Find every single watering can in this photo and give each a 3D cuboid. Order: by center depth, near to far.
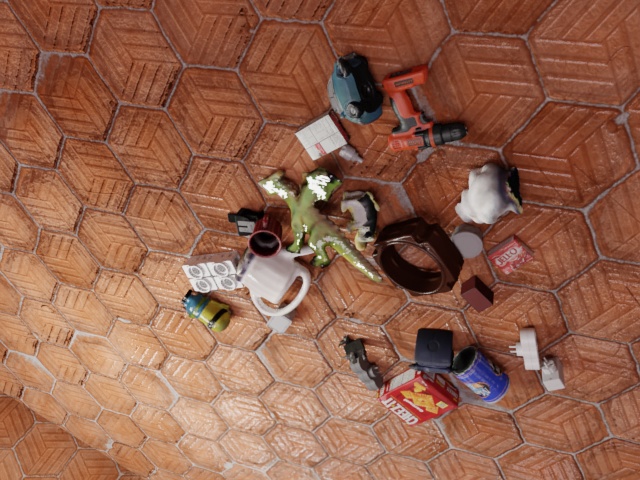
[{"bbox_3d":[-0.118,0.073,1.521,0.224,0.106,0.342,31,113,-1],"label":"watering can"}]

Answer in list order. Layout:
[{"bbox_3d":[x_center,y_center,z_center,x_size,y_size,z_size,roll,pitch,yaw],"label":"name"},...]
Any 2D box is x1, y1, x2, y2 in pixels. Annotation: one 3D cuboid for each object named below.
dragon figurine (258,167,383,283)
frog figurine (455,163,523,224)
[{"bbox_3d":[0.004,-0.067,1.327,0.413,0.124,0.237,24,128,29],"label":"dragon figurine"},{"bbox_3d":[0.379,-0.103,1.206,0.158,0.123,0.138,-17,83,38],"label":"frog figurine"}]
